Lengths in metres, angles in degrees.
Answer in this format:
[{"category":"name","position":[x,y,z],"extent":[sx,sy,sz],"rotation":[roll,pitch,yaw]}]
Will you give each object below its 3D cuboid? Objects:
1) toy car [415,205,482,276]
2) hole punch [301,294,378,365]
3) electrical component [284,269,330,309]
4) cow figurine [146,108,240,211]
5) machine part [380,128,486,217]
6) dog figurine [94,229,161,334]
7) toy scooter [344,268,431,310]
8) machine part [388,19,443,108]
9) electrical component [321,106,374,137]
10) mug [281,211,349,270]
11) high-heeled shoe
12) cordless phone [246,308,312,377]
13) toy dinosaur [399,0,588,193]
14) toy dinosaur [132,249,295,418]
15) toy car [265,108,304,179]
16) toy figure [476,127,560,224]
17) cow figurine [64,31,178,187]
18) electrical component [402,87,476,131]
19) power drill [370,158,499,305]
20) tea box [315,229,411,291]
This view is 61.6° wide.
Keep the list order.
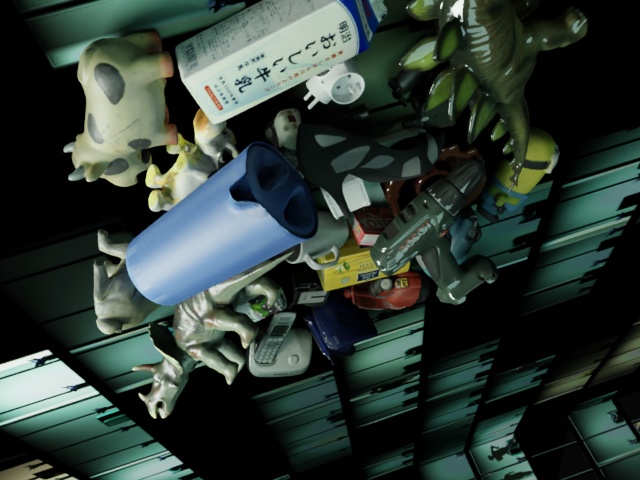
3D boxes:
[{"category":"toy car","position":[0.222,0.003,0.994],"extent":[0.103,0.109,0.161],"rotation":[11,126,-11]},{"category":"hole punch","position":[0.042,0.173,1.099],"extent":[0.092,0.142,0.115],"rotation":[-42,152,29]},{"category":"electrical component","position":[-0.004,0.091,1.040],"extent":[0.119,0.048,0.074],"rotation":[0,139,-23]},{"category":"cow figurine","position":[-0.154,-0.101,0.712],"extent":[0.098,0.068,0.167],"rotation":[12,136,-43]},{"category":"machine part","position":[0.183,-0.101,0.881],"extent":[0.179,0.056,0.179],"rotation":[-12,141,-10]},{"category":"dog figurine","position":[-0.230,0.062,0.803],"extent":[0.191,0.172,0.121],"rotation":[0,150,-14]},{"category":"toy scooter","position":[0.126,0.100,1.071],"extent":[0.135,0.075,0.184],"rotation":[4,163,-17]},{"category":"machine part","position":[0.147,-0.238,0.705],"extent":[0.139,0.039,0.084],"rotation":[-45,146,15]},{"category":"electrical component","position":[0.029,-0.156,0.768],"extent":[0.094,0.021,0.063],"rotation":[-21,143,0]},{"category":"mug","position":[-0.002,-0.003,0.883],"extent":[0.107,0.110,0.080],"rotation":[-13,139,-33]},{"category":"high-heeled shoe","position":[0.073,-0.136,0.727],"extent":[0.249,0.086,0.145],"rotation":[-39,118,-29]},{"category":"cordless phone","position":[-0.068,0.200,1.119],"extent":[0.146,0.089,0.184],"rotation":[5,132,-29]},{"category":"toy dinosaur","position":[0.210,-0.230,0.658],"extent":[0.198,0.105,0.470],"rotation":[-43,132,6]},{"category":"toy dinosaur","position":[-0.195,0.131,0.938],"extent":[0.192,0.131,0.404],"rotation":[27,113,0]},{"category":"toy car","position":[-0.046,-0.092,0.768],"extent":[0.056,0.074,0.201],"rotation":[-9,141,-13]},{"category":"toy figure","position":[0.332,-0.109,0.921],"extent":[0.089,0.082,0.180],"rotation":[3,140,-31]},{"category":"cow figurine","position":[-0.234,-0.137,0.619],"extent":[0.127,0.085,0.194],"rotation":[-11,145,-22]},{"category":"electrical component","position":[0.176,-0.191,0.774],"extent":[0.102,0.045,0.078],"rotation":[-8,140,-16]},{"category":"power drill","position":[0.212,0.002,0.877],"extent":[0.232,0.086,0.207],"rotation":[-38,128,10]},{"category":"tea box","position":[0.079,0.024,0.978],"extent":[0.170,0.068,0.098],"rotation":[-14,142,-10]}]
